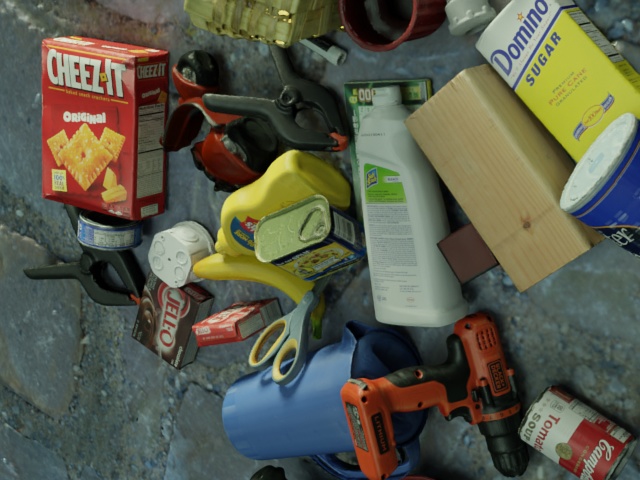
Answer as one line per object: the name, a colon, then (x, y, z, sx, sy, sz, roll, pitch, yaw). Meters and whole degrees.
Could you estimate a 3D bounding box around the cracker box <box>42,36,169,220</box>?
cracker box: (-0.280, -0.145, 1.375, 0.164, 0.072, 0.214, 14, 110, 30)

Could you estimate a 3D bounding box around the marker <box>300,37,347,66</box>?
marker: (-0.022, -0.231, 1.197, 0.121, 0.020, 0.020, 36, 122, 22)

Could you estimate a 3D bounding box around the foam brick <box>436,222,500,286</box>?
foam brick: (0.168, 0.005, 1.097, 0.051, 0.078, 0.053, -35, 84, 37)

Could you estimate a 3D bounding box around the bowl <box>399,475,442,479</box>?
bowl: (0.139, 0.337, 1.236, 0.162, 0.055, 0.162, 12, 111, 33)

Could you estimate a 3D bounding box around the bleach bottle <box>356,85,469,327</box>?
bleach bottle: (0.092, -0.038, 1.128, 0.103, 0.067, 0.251, 1, 103, 40)

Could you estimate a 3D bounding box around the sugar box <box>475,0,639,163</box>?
sugar box: (0.237, -0.157, 1.016, 0.176, 0.048, 0.093, 50, 127, 11)

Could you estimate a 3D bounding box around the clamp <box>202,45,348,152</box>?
clamp: (-0.046, -0.150, 1.199, 0.120, 0.039, 0.171, -44, 75, 0)

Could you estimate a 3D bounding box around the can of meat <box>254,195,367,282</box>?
can of meat: (-0.008, 0.001, 1.189, 0.102, 0.083, 0.057, -22, 58, 29)

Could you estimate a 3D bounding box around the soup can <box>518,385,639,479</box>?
soup can: (0.264, 0.203, 1.095, 0.102, 0.068, 0.069, 33, 121, 25)

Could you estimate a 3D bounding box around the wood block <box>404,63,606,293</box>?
wood block: (0.188, -0.064, 1.053, 0.091, 0.090, 0.206, -39, 80, 36)

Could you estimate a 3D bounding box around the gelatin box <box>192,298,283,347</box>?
gelatin box: (-0.102, 0.100, 1.316, 0.073, 0.089, 0.030, -10, 100, 38)

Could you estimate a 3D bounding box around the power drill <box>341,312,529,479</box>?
power drill: (0.126, 0.187, 1.125, 0.057, 0.187, 0.184, -6, 101, 69)

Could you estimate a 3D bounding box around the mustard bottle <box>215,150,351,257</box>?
mustard bottle: (-0.059, -0.030, 1.246, 0.192, 0.096, 0.058, -33, 42, 39)

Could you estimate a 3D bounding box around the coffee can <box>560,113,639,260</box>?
coffee can: (0.300, -0.031, 0.944, 0.140, 0.102, 0.103, 33, 124, -3)

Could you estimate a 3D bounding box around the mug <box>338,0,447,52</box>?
mug: (0.083, -0.251, 1.075, 0.093, 0.081, 0.117, 37, 123, 22)

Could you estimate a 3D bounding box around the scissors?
scissors: (-0.009, 0.085, 1.216, 0.202, 0.016, 0.096, -47, 38, 15)

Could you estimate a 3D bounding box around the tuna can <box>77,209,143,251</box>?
tuna can: (-0.276, -0.016, 1.409, 0.086, 0.085, 0.034, 19, 114, 30)

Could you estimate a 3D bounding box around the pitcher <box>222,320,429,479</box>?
pitcher: (0.003, 0.201, 1.251, 0.243, 0.144, 0.149, -21, 52, 42)

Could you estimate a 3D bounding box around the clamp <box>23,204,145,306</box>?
clamp: (-0.323, 0.035, 1.487, 0.210, 0.036, 0.165, 40, 115, 17)

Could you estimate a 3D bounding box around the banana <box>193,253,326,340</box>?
banana: (-0.064, 0.049, 1.291, 0.198, 0.069, 0.037, 25, 157, 28)

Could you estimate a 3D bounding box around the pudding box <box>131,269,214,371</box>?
pudding box: (-0.196, 0.102, 1.417, 0.090, 0.039, 0.114, 32, 120, 25)
